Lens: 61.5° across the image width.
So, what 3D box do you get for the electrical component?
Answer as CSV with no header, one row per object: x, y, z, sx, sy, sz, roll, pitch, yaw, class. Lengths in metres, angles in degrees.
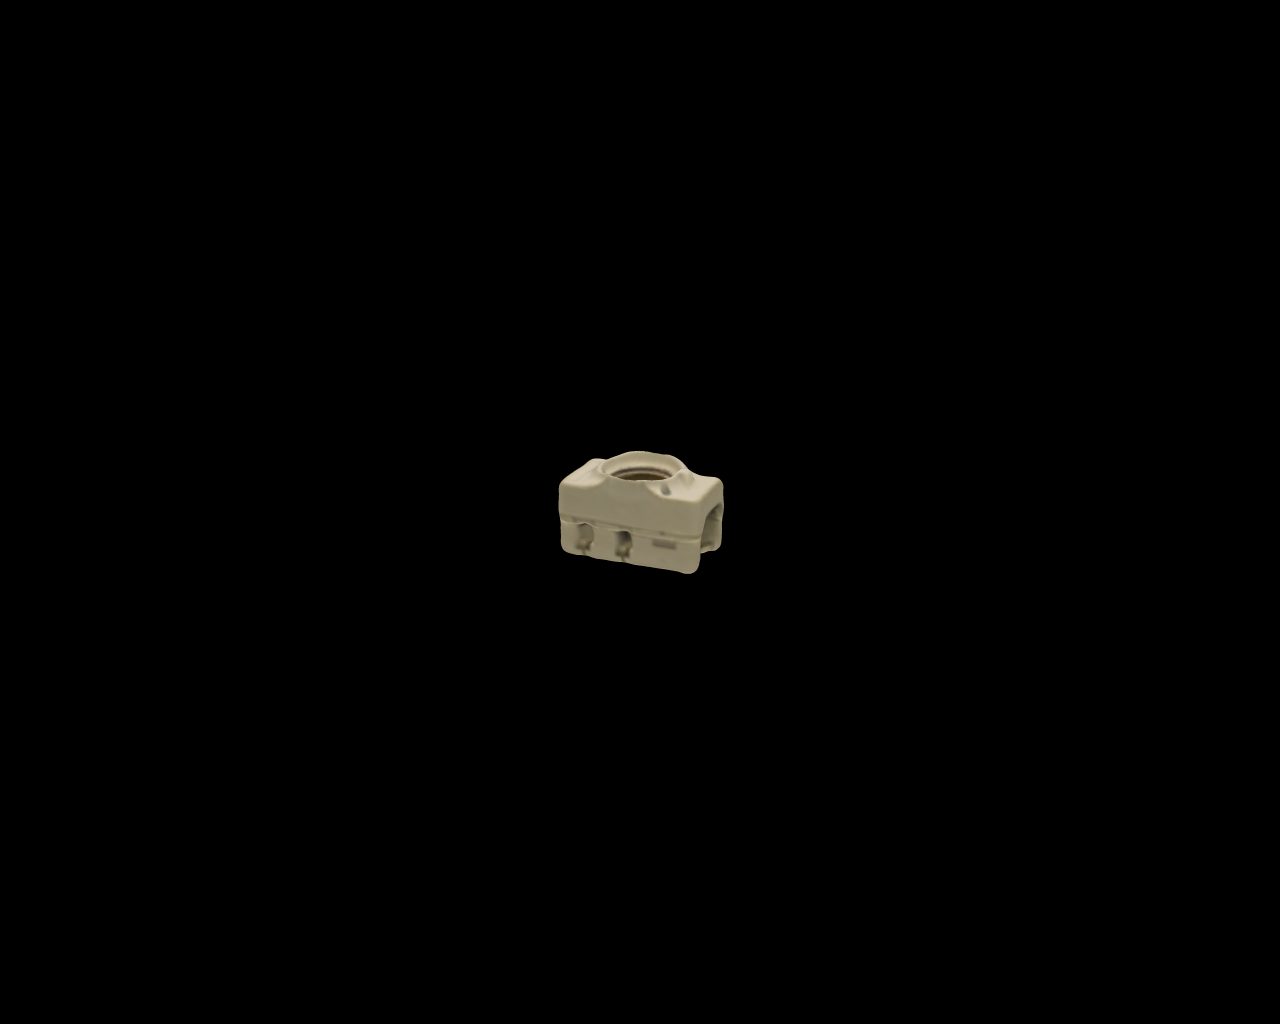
0.001,-0.003,0.650,0.089,0.055,0.050,10,24,22,electrical component
